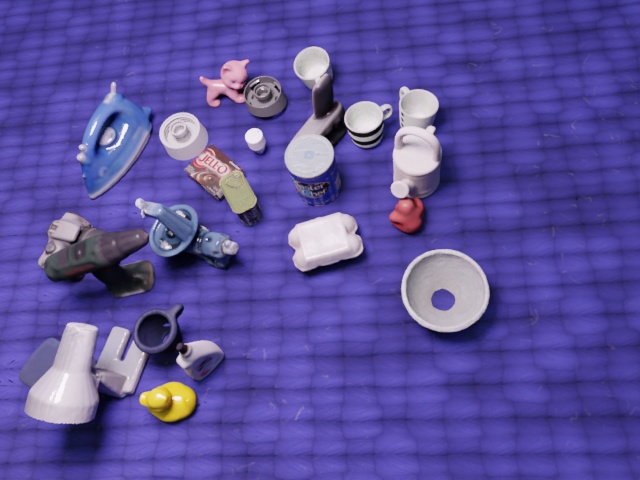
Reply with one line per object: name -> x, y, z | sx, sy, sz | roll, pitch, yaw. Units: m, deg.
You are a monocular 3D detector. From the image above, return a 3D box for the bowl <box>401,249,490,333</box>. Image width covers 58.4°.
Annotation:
bowl -> 0.243, 0.107, 1.126 | 0.167, 0.075, 0.167 | -3, 68, 7

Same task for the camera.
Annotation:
camera -> -0.527, 0.016, 1.260 | 0.136, 0.101, 0.143 | 13, 71, 13

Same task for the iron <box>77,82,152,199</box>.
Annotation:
iron -> -0.501, -0.234, 1.334 | 0.118, 0.141, 0.258 | 17, 72, 15

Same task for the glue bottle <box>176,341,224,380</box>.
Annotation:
glue bottle -> -0.240, 0.222, 1.097 | 0.037, 0.173, 0.078 | 37, 78, 20

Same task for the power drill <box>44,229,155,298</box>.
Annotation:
power drill -> -0.424, 0.048, 1.174 | 0.229, 0.209, 0.075 | -14, 67, 3

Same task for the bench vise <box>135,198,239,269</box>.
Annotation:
bench vise -> -0.272, -0.028, 1.176 | 0.207, 0.220, 0.121 | -2, 68, 8

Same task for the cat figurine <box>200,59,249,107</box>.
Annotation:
cat figurine -> -0.223, -0.384, 1.366 | 0.127, 0.118, 0.067 | -9, 67, 5

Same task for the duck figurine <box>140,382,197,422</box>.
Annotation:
duck figurine -> -0.299, 0.313, 1.117 | 0.104, 0.086, 0.077 | 0, 68, 8

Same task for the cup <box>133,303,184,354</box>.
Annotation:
cup -> -0.311, 0.183, 1.165 | 0.091, 0.095, 0.118 | 37, 78, 20

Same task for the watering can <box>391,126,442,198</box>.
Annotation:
watering can -> 0.199, -0.163, 1.175 | 0.100, 0.194, 0.173 | 1, 69, 9

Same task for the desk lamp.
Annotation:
desk lamp -> -0.439, 0.249, 1.093 | 0.117, 0.214, 0.203 | 12, 71, 13

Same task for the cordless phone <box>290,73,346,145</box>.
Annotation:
cordless phone -> -0.013, -0.271, 1.254 | 0.094, 0.185, 0.148 | 30, 76, 19

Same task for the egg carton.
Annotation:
egg carton -> 0.011, 0.004, 1.203 | 0.150, 0.069, 0.107 | -17, 67, 1

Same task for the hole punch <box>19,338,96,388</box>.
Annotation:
hole punch -> -0.532, 0.266, 1.166 | 0.101, 0.091, 0.109 | 29, 75, 18

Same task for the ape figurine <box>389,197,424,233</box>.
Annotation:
ape figurine -> 0.181, -0.059, 1.191 | 0.078, 0.092, 0.076 | -14, 67, 3
